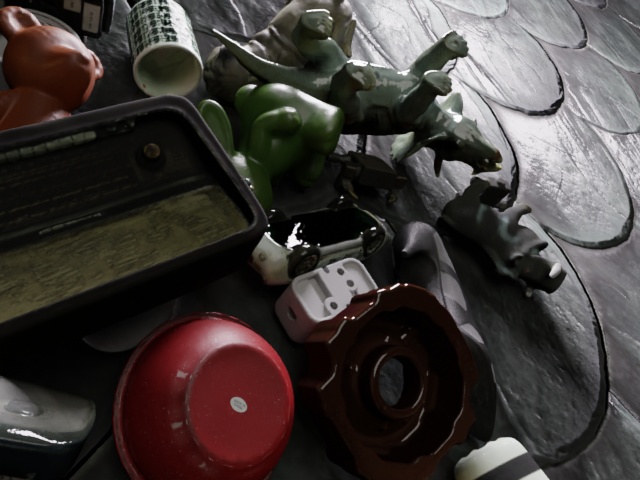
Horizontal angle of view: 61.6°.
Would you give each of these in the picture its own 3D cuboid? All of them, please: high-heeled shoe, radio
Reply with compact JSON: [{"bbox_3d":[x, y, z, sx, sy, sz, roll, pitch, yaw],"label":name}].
[{"bbox_3d":[0.144,0.095,0.629,0.248,0.086,0.145,70,19,5],"label":"high-heeled shoe"},{"bbox_3d":[-0.164,-0.008,0.352,0.229,0.073,0.131,-23,74,-30],"label":"radio"}]

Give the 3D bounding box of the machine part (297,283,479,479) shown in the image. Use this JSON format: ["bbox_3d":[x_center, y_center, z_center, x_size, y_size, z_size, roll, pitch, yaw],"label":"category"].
[{"bbox_3d":[0.065,0.130,0.498,0.179,0.056,0.179,5,79,-28],"label":"machine part"}]

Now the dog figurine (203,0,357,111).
[{"bbox_3d":[-0.051,-0.258,0.696,0.121,0.172,0.190,38,38,15],"label":"dog figurine"}]

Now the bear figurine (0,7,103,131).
[{"bbox_3d":[-0.236,-0.114,0.481,0.120,0.132,0.196,34,61,-52],"label":"bear figurine"}]

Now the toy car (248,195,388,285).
[{"bbox_3d":[-0.001,-0.002,0.592,0.201,0.056,0.074,-14,51,-47],"label":"toy car"}]

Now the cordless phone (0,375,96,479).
[{"bbox_3d":[-0.229,0.083,0.395,0.146,0.088,0.184,19,39,-17],"label":"cordless phone"}]

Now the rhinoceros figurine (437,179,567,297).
[{"bbox_3d":[0.253,0.001,0.739,0.190,0.073,0.112,35,45,-3],"label":"rhinoceros figurine"}]

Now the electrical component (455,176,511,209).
[{"bbox_3d":[0.249,-0.068,0.794,0.094,0.063,0.021,9,52,-27],"label":"electrical component"}]

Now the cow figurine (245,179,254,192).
[{"bbox_3d":[-0.133,-0.053,0.517,0.085,0.127,0.195,-15,63,-34],"label":"cow figurine"}]

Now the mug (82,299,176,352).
[{"bbox_3d":[-0.177,0.034,0.454,0.107,0.081,0.109,31,-2,32],"label":"mug"}]

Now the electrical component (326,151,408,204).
[{"bbox_3d":[0.063,-0.083,0.714,0.102,0.045,0.078,5,26,-30],"label":"electrical component"}]

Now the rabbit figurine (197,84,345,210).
[{"bbox_3d":[-0.071,-0.093,0.594,0.159,0.121,0.170,34,61,-13],"label":"rabbit figurine"}]

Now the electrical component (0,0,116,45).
[{"bbox_3d":[-0.300,-0.278,0.598,0.134,0.115,0.058,11,56,-23],"label":"electrical component"}]

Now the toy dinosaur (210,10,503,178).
[{"bbox_3d":[0.055,-0.184,0.704,0.405,0.192,0.131,9,62,-14],"label":"toy dinosaur"}]
